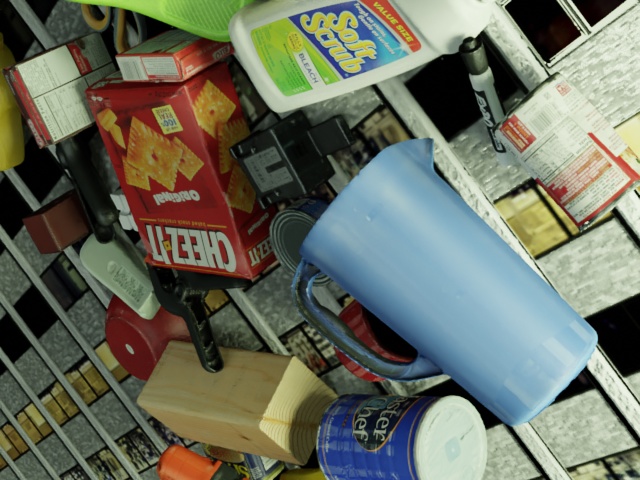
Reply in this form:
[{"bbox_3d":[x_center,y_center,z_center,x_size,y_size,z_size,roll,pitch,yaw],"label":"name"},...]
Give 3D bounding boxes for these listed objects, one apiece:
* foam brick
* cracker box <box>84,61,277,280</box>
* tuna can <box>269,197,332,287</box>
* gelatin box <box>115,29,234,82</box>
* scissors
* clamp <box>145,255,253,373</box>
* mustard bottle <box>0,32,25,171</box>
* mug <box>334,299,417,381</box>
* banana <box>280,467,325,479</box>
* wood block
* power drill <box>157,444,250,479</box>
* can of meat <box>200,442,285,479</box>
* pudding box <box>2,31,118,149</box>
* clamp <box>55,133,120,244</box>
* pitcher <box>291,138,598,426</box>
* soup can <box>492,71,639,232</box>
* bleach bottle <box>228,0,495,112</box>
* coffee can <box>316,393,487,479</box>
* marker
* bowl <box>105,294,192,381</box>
[{"bbox_3d":[-0.309,-0.024,1.291,0.053,0.078,0.051,-8,114,47],"label":"foam brick"},{"bbox_3d":[-0.138,-0.071,1.097,0.164,0.072,0.213,6,122,42],"label":"cracker box"},{"bbox_3d":[-0.007,0.001,1.052,0.086,0.033,0.086,25,133,30],"label":"tuna can"},{"bbox_3d":[-0.138,-0.177,1.019,0.089,0.073,0.030,7,123,40],"label":"gelatin box"},{"bbox_3d":[-0.207,-0.274,1.058,0.096,0.016,0.202,24,133,27],"label":"scissors"},{"bbox_3d":[-0.137,0.052,1.192,0.172,0.039,0.120,46,114,34],"label":"clamp"},{"bbox_3d":[-0.397,-0.181,1.277,0.096,0.058,0.192,37,138,24],"label":"mustard bottle"},{"bbox_3d":[0.073,0.088,1.007,0.117,0.093,0.082,20,149,-16],"label":"mug"},{"bbox_3d":[0.011,0.260,1.225,0.070,0.037,0.198,58,142,20],"label":"banana"},{"bbox_3d":[-0.096,0.180,1.203,0.207,0.090,0.090,2,145,43],"label":"wood block"},{"bbox_3d":[-0.107,0.332,1.294,0.184,0.057,0.188,27,148,16],"label":"power drill"},{"bbox_3d":[-0.102,0.248,1.305,0.102,0.057,0.084,-1,115,44],"label":"can of meat"},{"bbox_3d":[-0.263,-0.159,1.120,0.039,0.113,0.090,-2,116,50],"label":"pudding box"},{"bbox_3d":[-0.276,-0.094,1.205,0.210,0.036,0.165,67,165,-5],"label":"clamp"},{"bbox_3d":[0.103,0.047,0.903,0.243,0.144,0.149,43,143,7],"label":"pitcher"},{"bbox_3d":[0.185,-0.066,0.792,0.102,0.068,0.069,49,140,5],"label":"soup can"},{"bbox_3d":[0.040,-0.179,0.856,0.251,0.068,0.102,-13,110,45],"label":"bleach bottle"},{"bbox_3d":[0.080,0.205,1.063,0.141,0.102,0.103,-7,113,47],"label":"coffee can"},{"bbox_3d":[0.131,-0.106,0.824,0.020,0.020,0.121,12,143,38],"label":"marker"},{"bbox_3d":[-0.216,0.122,1.325,0.162,0.055,0.162,25,133,30],"label":"bowl"}]
